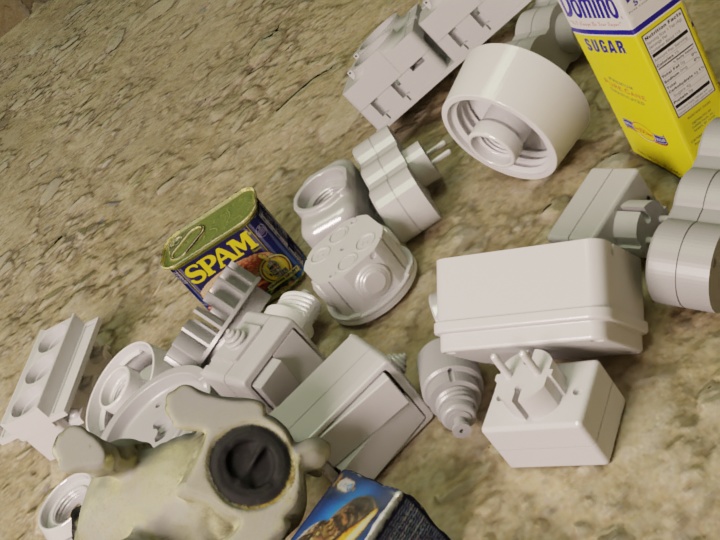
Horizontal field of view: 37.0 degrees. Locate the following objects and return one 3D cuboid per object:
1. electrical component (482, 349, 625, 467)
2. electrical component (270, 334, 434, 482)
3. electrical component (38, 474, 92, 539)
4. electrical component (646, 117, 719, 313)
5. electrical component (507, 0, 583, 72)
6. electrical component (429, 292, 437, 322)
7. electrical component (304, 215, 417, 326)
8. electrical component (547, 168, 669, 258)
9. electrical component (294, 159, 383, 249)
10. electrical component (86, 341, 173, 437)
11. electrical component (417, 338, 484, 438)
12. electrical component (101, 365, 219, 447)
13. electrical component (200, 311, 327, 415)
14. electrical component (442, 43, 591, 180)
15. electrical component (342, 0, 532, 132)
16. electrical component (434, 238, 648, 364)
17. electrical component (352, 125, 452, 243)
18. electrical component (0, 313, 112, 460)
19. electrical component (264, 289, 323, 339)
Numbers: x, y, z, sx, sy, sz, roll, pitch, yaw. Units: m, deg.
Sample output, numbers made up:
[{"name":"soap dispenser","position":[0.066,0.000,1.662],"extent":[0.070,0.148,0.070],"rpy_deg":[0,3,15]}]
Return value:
[{"name":"electrical component","position":[0.102,0.071,0.614],"extent":[0.066,0.076,0.047],"rpy_deg":[-11,41,39]},{"name":"electrical component","position":[0.001,0.092,0.710],"extent":[0.096,0.061,0.061],"rpy_deg":[-44,31,-9]},{"name":"electrical component","position":[-0.202,0.188,0.806],"extent":[0.078,0.057,0.058],"rpy_deg":[4,51,50]},{"name":"electrical component","position":[0.230,-0.033,0.640],"extent":[0.074,0.052,0.138],"rpy_deg":[11,56,36]},{"name":"electrical component","position":[0.178,-0.204,0.924],"extent":[0.074,0.052,0.138],"rpy_deg":[-1,47,46]},{"name":"electrical component","position":[0.085,0.023,0.734],"extent":[0.065,0.044,0.044],"rpy_deg":[-26,33,13]},{"name":"electrical component","position":[0.000,0.000,0.845],"extent":[0.080,0.051,0.080],"rpy_deg":[-27,32,19]},{"name":"electrical component","position":[0.175,-0.027,0.697],"extent":[0.077,0.047,0.065],"rpy_deg":[7,54,51]},{"name":"electrical component","position":[-0.018,-0.049,0.922],"extent":[0.054,0.059,0.095],"rpy_deg":[-29,32,17]},{"name":"electrical component","position":[-0.181,0.110,0.905],"extent":[0.099,0.064,0.099],"rpy_deg":[-31,41,31]},{"name":"electrical component","position":[0.060,0.077,0.689],"extent":[0.040,0.040,0.078],"rpy_deg":[-30,31,15]},{"name":"electrical component","position":[-0.137,0.132,0.808],"extent":[0.108,0.060,0.108],"rpy_deg":[-27,32,19]},{"name":"electrical component","position":[-0.061,0.075,0.765],"extent":[0.061,0.096,0.061],"rpy_deg":[6,52,49]},{"name":"electrical component","position":[0.114,-0.114,0.824],"extent":[0.108,0.108,0.060],"rpy_deg":[8,60,51]},{"name":"electrical component","position":[0.069,-0.225,1.008],"extent":[0.186,0.060,0.105],"rpy_deg":[-39,17,23]},{"name":"electrical component","position":[0.109,0.022,0.652],"extent":[0.113,0.078,0.057],"rpy_deg":[-8,75,33]},{"name":"electrical component","position":[0.044,-0.084,0.907],"extent":[0.074,0.052,0.138],"rpy_deg":[-34,30,9]},{"name":"electrical component","position":[-0.273,0.108,0.984],"extent":[0.079,0.063,0.121],"rpy_deg":[-25,33,22]},{"name":"electrical component","position":[-0.060,0.049,0.853],"extent":[0.043,0.043,0.081],"rpy_deg":[-6,44,43]}]
